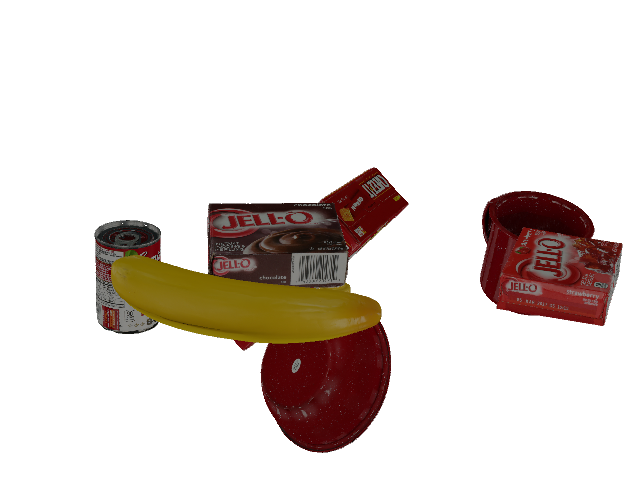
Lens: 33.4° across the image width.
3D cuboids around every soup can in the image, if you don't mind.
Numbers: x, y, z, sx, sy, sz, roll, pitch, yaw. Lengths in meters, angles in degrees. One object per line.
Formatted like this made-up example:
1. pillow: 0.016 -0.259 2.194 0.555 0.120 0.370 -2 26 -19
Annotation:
1. soup can: -0.202 0.039 1.118 0.068 0.102 0.068 3 23 -2

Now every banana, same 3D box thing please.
1. banana: -0.062 0.034 0.679 0.198 0.037 0.069 13 33 24

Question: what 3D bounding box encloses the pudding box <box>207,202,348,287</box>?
1. pudding box: -0.038 0.003 0.894 0.113 0.039 0.090 1 29 -8

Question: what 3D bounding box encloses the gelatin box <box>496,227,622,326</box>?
1. gelatin box: 0.169 0.023 0.748 0.073 0.030 0.089 10 25 19

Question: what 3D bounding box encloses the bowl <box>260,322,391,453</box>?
1. bowl: -0.008 0.130 1.080 0.162 0.162 0.055 0 -16 42

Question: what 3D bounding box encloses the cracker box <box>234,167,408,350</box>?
1. cracker box: -0.014 0.018 1.260 0.214 0.072 0.164 -43 -3 30

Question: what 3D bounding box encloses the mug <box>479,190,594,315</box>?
1. mug: 0.184 0.007 0.970 0.093 0.081 0.117 -14 39 -28

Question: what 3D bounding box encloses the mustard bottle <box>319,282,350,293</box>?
1. mustard bottle: 0.019 0.131 1.427 0.096 0.192 0.058 -2 19 -6
